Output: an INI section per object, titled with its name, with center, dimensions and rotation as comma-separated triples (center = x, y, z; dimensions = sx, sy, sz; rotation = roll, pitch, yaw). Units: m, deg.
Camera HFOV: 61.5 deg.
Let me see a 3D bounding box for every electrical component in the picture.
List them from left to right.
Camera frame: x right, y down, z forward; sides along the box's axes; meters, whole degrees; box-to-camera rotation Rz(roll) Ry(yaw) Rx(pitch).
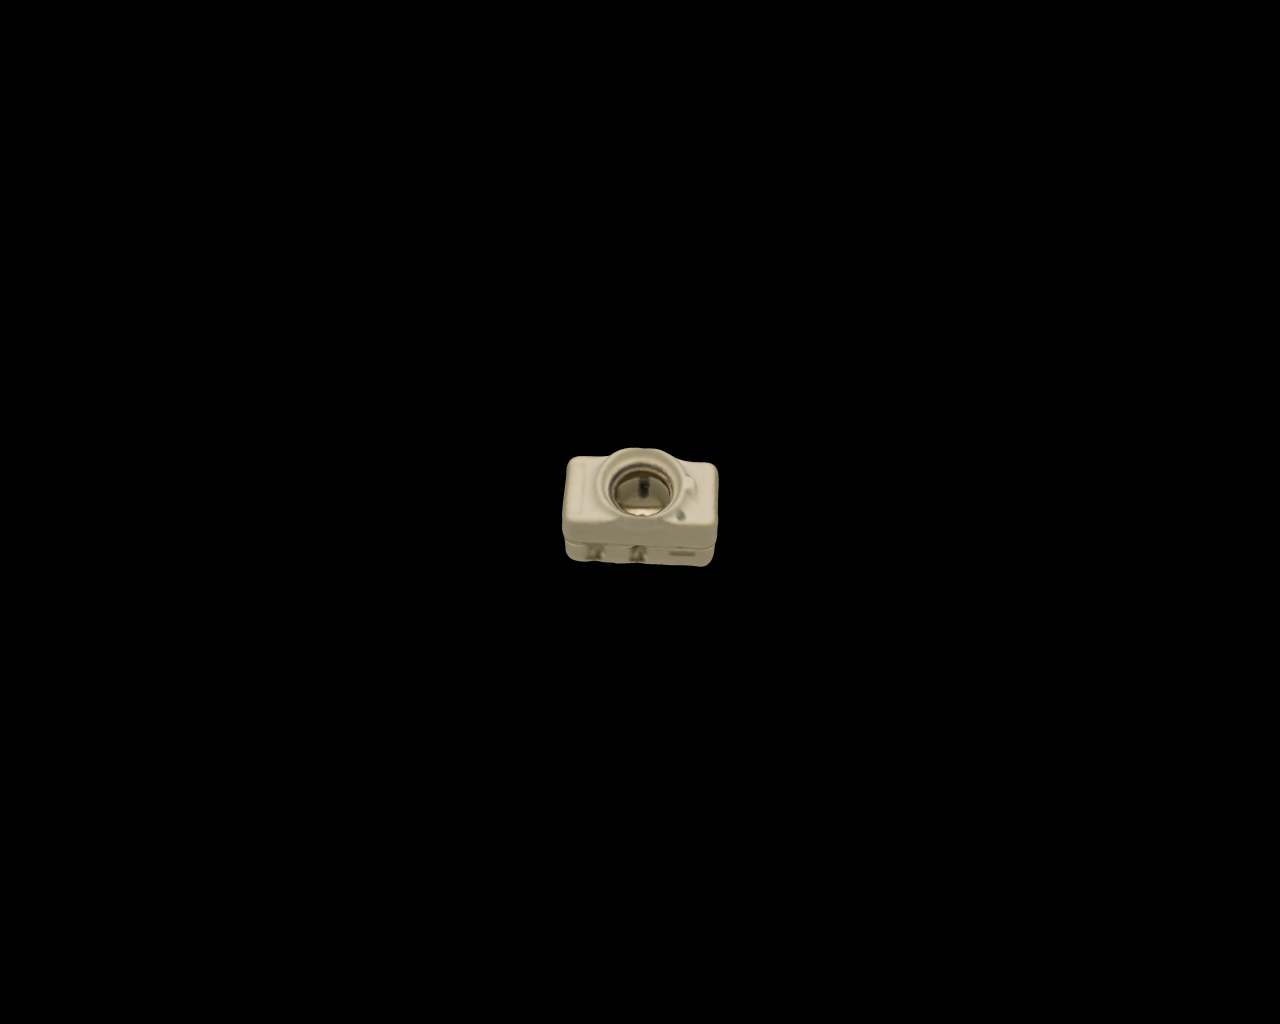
[electrical component]
center = 0.001, -0.003, 0.650
dimensions = 0.089, 0.050, 0.055
rotation = 3, -34, 2
